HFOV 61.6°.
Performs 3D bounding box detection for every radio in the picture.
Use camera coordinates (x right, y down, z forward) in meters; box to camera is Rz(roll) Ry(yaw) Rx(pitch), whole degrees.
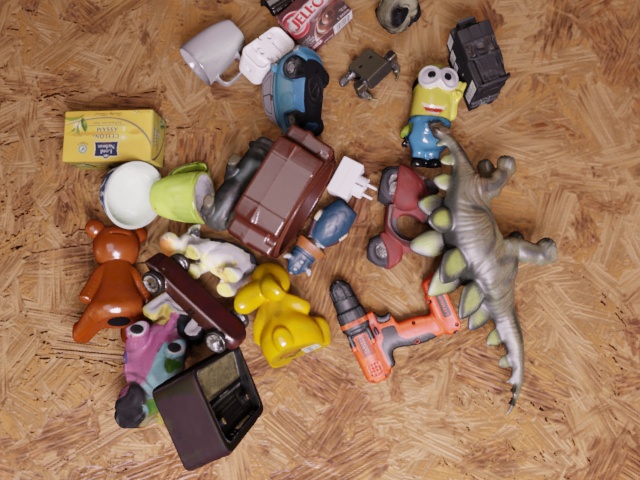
[{"bbox_3d":[-0.163,0.251,0.838,0.073,0.229,0.131,-25,85,7],"label":"radio"}]

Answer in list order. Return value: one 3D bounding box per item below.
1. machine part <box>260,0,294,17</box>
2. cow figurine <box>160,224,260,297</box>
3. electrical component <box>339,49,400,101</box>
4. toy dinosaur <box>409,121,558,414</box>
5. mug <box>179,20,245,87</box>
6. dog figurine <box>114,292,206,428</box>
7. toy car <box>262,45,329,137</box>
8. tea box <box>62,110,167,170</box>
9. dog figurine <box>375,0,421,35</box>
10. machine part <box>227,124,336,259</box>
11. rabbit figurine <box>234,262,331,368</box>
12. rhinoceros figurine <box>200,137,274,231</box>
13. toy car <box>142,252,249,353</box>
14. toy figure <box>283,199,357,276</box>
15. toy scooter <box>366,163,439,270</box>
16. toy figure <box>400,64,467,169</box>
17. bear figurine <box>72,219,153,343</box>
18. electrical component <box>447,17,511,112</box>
[{"bbox_3d":[-0.094,-0.491,1.009,0.084,0.039,0.139,-31,83,8],"label":"machine part"},{"bbox_3d":[-0.192,0.022,0.941,0.167,0.098,0.068,29,127,12],"label":"cow figurine"},{"bbox_3d":[0.094,-0.297,0.965,0.102,0.045,0.078,-48,53,-3],"label":"electrical component"},{"bbox_3d":[0.258,0.029,0.852,0.199,0.105,0.471,-22,86,-13],"label":"toy dinosaur"},{"bbox_3d":[-0.182,-0.342,0.983,0.109,0.081,0.107,43,82,4],"label":"mug"},{"bbox_3d":[-0.278,0.217,0.923,0.108,0.191,0.219,24,121,3],"label":"dog figurine"},{"bbox_3d":[-0.050,-0.255,0.954,0.103,0.109,0.161,6,96,31],"label":"toy car"},{"bbox_3d":[-0.377,-0.183,0.990,0.170,0.068,0.098,-1,83,5],"label":"tea box"},{"bbox_3d":[0.125,-0.481,0.961,0.173,0.121,0.190,42,109,41],"label":"dog figurine"},{"bbox_3d":[-0.055,-0.071,0.874,0.087,0.201,0.201,32,88,5],"label":"machine part"},{"bbox_3d":[-0.078,0.113,0.897,0.122,0.162,0.173,-25,64,15],"label":"rabbit figurine"},{"bbox_3d":[-0.131,-0.097,0.931,0.073,0.112,0.190,30,75,1],"label":"rhinoceros figurine"},{"bbox_3d":[-0.203,0.101,0.872,0.202,0.089,0.053,42,122,-1],"label":"toy car"},{"bbox_3d":[-0.001,-0.002,0.934,0.064,0.057,0.154,44,95,15],"label":"toy figure"},{"bbox_3d":[0.158,-0.036,0.912,0.135,0.075,0.183,10,86,4],"label":"toy scooter"},{"bbox_3d":[0.187,-0.213,0.925,0.082,0.089,0.180,5,95,-24],"label":"toy figure"},{"bbox_3d":[-0.368,0.069,0.950,0.132,0.120,0.196,-51,46,39],"label":"bear figurine"},{"bbox_3d":[0.262,-0.302,0.909,0.058,0.115,0.134,-19,84,2],"label":"electrical component"}]
